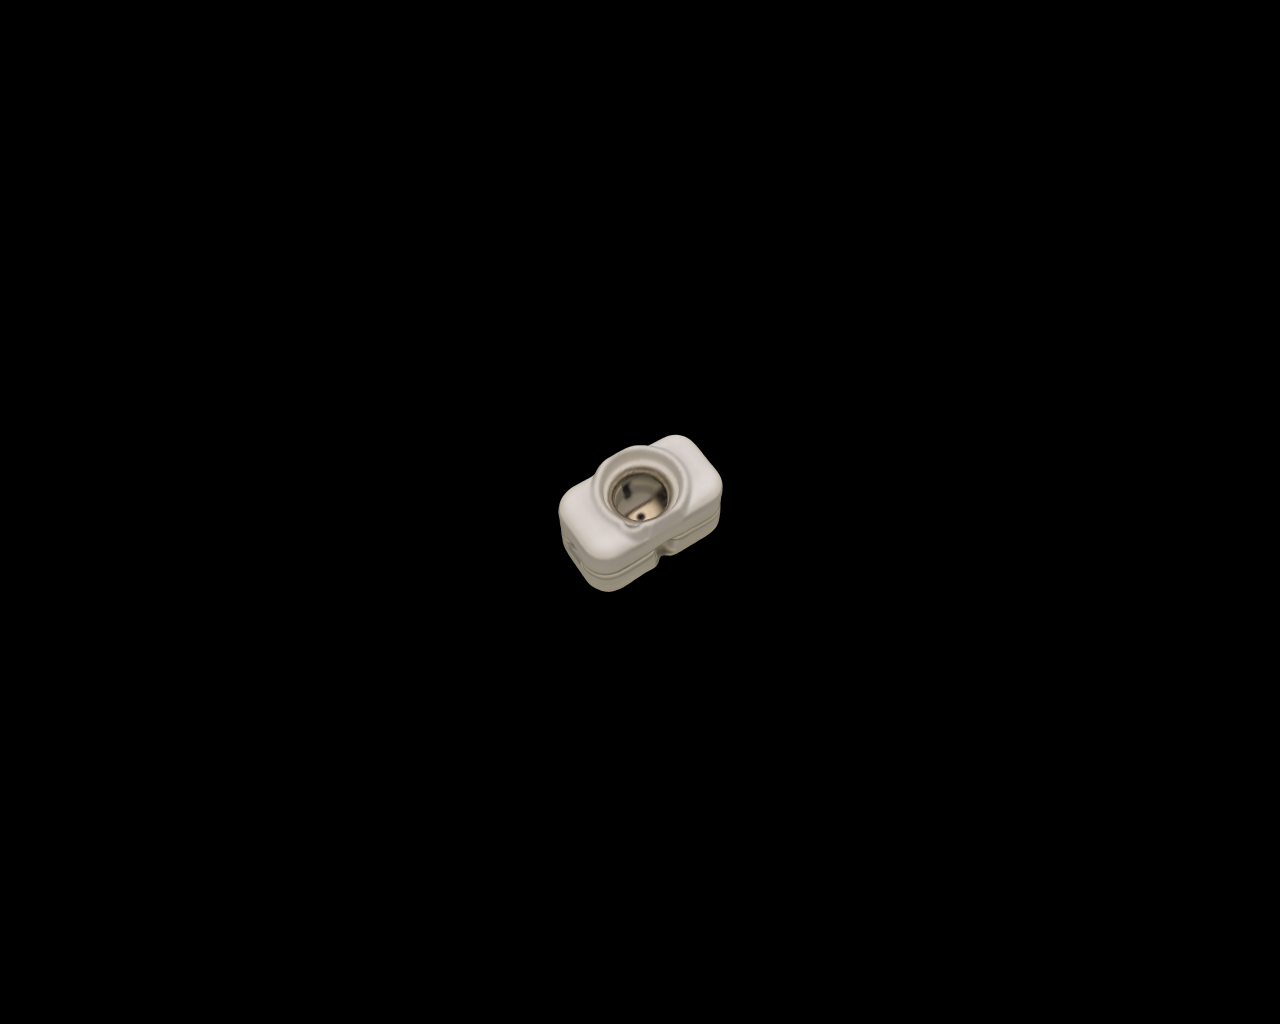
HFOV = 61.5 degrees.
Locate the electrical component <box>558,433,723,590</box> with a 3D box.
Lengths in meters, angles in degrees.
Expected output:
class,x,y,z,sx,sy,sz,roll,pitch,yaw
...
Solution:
class,x,y,z,sx,sy,sz,roll,pitch,yaw
electrical component,0.001,-0.003,0.650,0.095,0.054,0.059,-30,-23,-14
